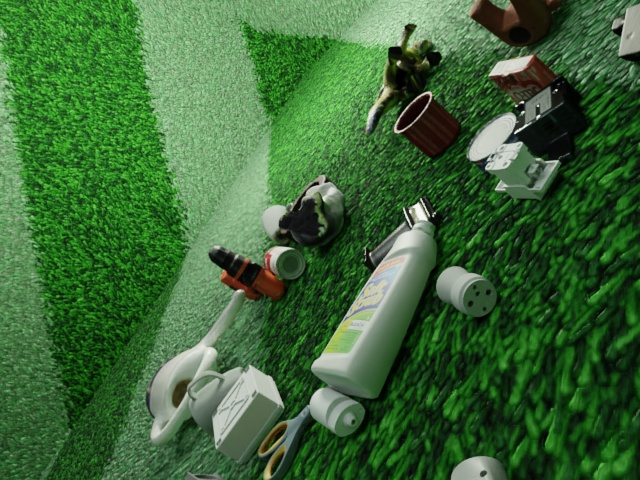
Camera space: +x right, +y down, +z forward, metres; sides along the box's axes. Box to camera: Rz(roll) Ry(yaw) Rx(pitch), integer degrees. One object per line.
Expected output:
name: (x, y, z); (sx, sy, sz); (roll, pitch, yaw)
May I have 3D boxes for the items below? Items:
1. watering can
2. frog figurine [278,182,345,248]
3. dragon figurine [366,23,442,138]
watering can: (-0.274, 0.277, 1.129); (0.221, 0.103, 0.355); (-29, 30, 53)
frog figurine: (0.003, -0.056, 1.109); (0.135, 0.123, 0.161); (-59, -12, 23)
dragon figurine: (0.185, -0.381, 1.303); (0.415, 0.122, 0.240); (-56, 1, -17)
